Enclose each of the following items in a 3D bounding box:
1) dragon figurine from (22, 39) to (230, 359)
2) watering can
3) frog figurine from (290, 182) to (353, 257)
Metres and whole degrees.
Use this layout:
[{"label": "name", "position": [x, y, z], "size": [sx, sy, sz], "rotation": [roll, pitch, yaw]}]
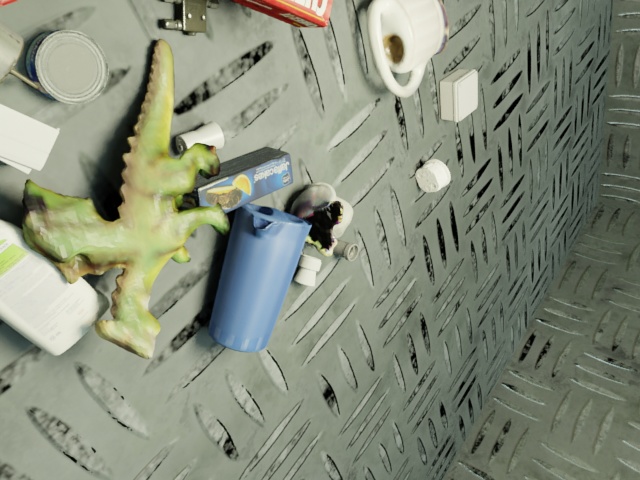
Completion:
[{"label": "dragon figurine", "position": [-0.253, -0.051, 0.664], "size": [0.245, 0.122, 0.407], "rotation": [-22, 103, -51]}, {"label": "watering can", "position": [0.164, -0.470, 1.046], "size": [0.228, 0.104, 0.341], "rotation": [-38, 121, -37]}, {"label": "frog figurine", "position": [0.003, -0.052, 1.030], "size": [0.162, 0.122, 0.135], "rotation": [-74, 157, -69]}]
